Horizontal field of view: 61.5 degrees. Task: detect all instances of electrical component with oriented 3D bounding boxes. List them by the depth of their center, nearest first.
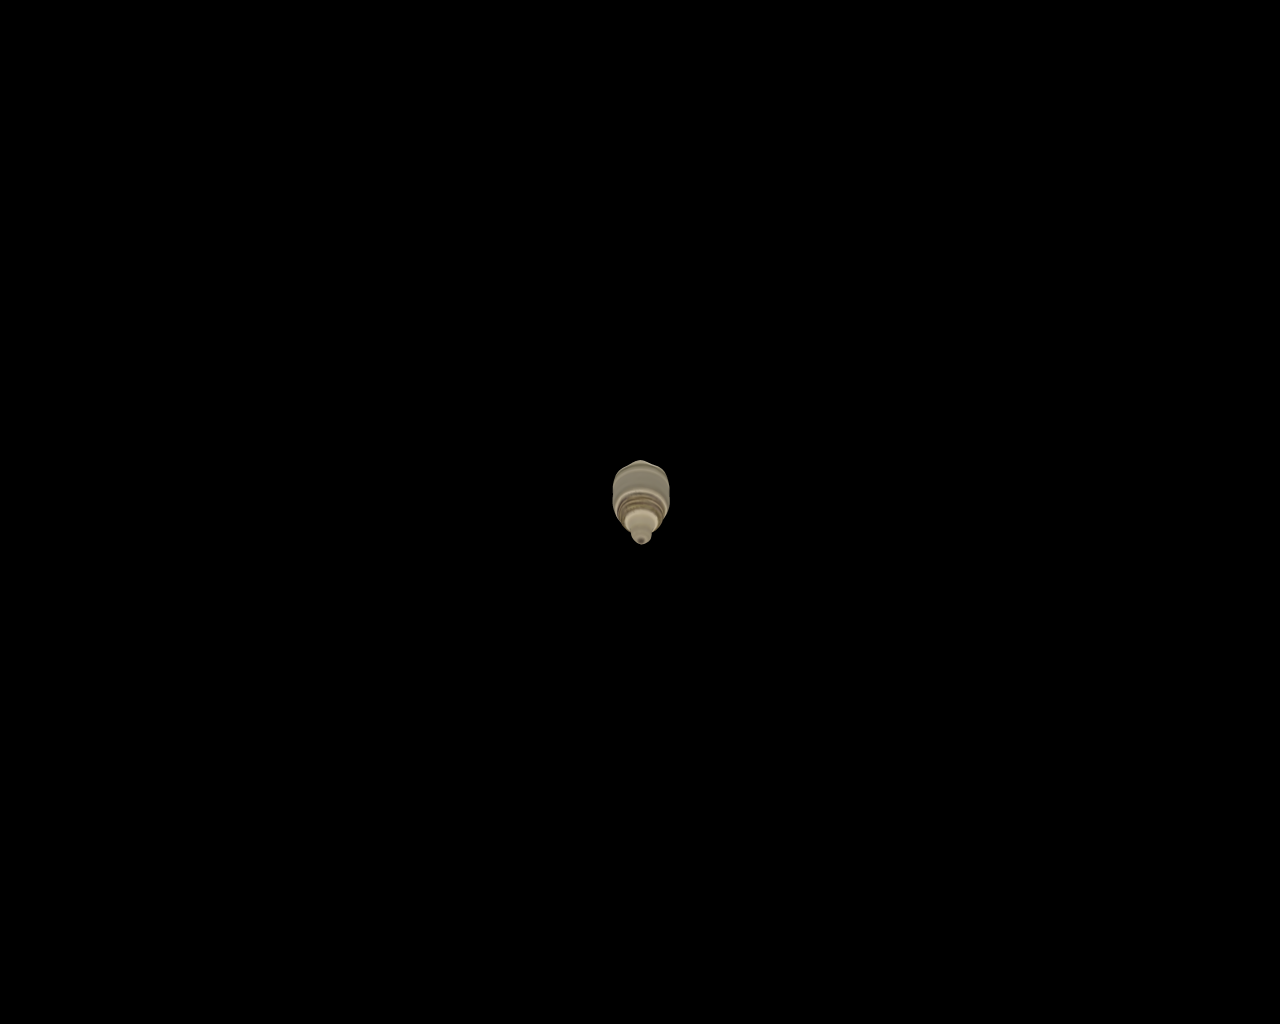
[{"bbox_3d":[0.001,-0.003,0.650,0.035,0.035,0.061,0,41,0],"label":"electrical component"}]
